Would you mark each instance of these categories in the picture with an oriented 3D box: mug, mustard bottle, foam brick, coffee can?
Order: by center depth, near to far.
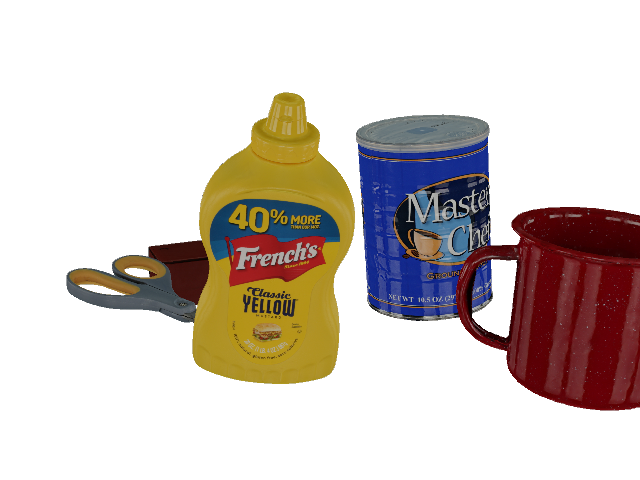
[{"bbox_3d":[0.127,0.033,0.544,0.117,0.081,0.093,5,17,2],"label":"mug"},{"bbox_3d":[-0.028,-0.001,0.668,0.096,0.192,0.058,6,30,-2],"label":"mustard bottle"},{"bbox_3d":[0.083,-0.021,0.844,0.103,0.140,0.103,-4,18,1],"label":"coffee can"},{"bbox_3d":[-0.133,0.033,1.093,0.078,0.051,0.053,-7,20,-20],"label":"foam brick"}]

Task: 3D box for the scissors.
[{"bbox_3d":[-0.112,0.048,0.885,0.202,0.016,0.096,13,25,15],"label":"scissors"}]
